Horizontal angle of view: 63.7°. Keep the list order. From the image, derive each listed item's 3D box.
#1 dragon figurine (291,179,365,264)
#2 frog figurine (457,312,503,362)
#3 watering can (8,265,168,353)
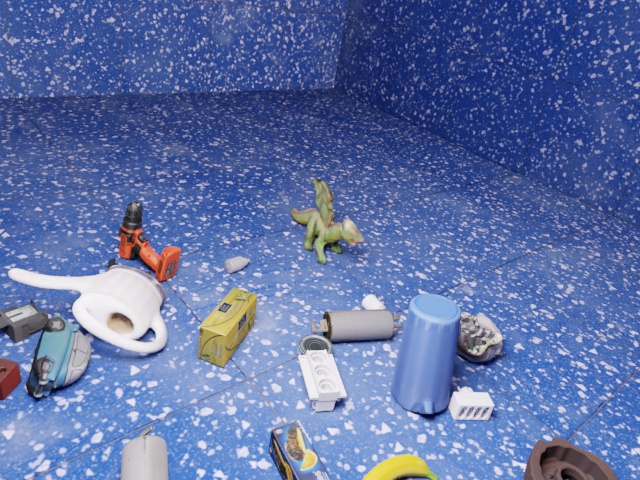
[{"bbox_3d":[0.005,-0.082,1.632,0.123,0.237,0.417,-13,39,-30],"label":"dragon figurine"},{"bbox_3d":[0.404,0.253,1.341,0.138,0.124,0.158,12,-9,18],"label":"frog figurine"},{"bbox_3d":[-0.483,0.124,1.151,0.346,0.103,0.228,35,18,-10],"label":"watering can"}]
